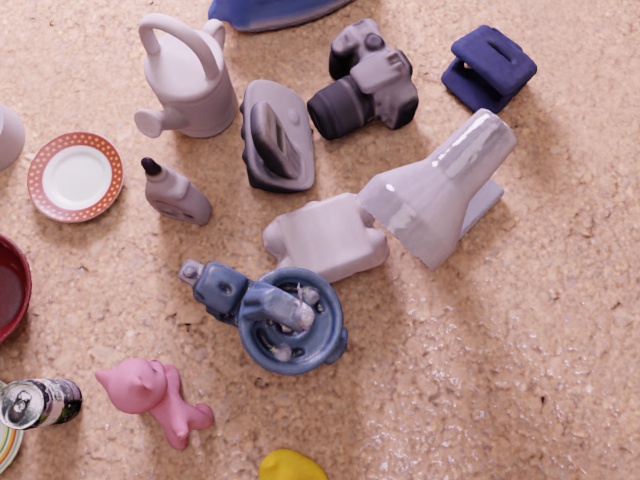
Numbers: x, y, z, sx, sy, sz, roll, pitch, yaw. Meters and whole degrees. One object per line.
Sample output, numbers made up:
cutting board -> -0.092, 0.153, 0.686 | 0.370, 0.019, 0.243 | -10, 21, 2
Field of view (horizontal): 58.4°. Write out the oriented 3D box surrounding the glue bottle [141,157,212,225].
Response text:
glue bottle -> -0.182, -0.063, 0.692 | 0.078, 0.173, 0.037 | 17, 77, 4

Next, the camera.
camera -> 0.045, -0.207, 0.764 | 0.137, 0.101, 0.143 | -30, 78, -7

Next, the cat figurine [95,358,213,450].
cat figurine -> -0.192, 0.184, 0.660 | 0.127, 0.118, 0.067 | 44, 80, 10

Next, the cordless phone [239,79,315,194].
cordless phone -> -0.057, -0.145, 0.706 | 0.094, 0.185, 0.147 | -8, 76, -2

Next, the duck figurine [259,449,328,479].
duck figurine -> -0.029, 0.290, 0.651 | 0.077, 0.086, 0.104 | -39, 79, -9

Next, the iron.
iron -> -0.041, -0.386, 0.787 | 0.258, 0.141, 0.118 | -12, 76, -3

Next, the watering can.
watering can -> -0.168, -0.205, 0.715 | 0.101, 0.194, 0.173 | 4, 76, 1

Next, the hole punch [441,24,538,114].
hole punch -> 0.232, -0.240, 0.778 | 0.108, 0.091, 0.101 | 43, 80, 10

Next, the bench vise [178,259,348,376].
bench vise -> -0.068, 0.082, 0.632 | 0.207, 0.220, 0.121 | 7, 76, 2

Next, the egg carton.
egg carton -> 0.007, 0.003, 0.729 | 0.150, 0.069, 0.107 | -20, 77, -5

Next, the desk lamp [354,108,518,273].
desk lamp -> 0.139, -0.054, 0.669 | 0.203, 0.213, 0.118 | -44, 80, -10
